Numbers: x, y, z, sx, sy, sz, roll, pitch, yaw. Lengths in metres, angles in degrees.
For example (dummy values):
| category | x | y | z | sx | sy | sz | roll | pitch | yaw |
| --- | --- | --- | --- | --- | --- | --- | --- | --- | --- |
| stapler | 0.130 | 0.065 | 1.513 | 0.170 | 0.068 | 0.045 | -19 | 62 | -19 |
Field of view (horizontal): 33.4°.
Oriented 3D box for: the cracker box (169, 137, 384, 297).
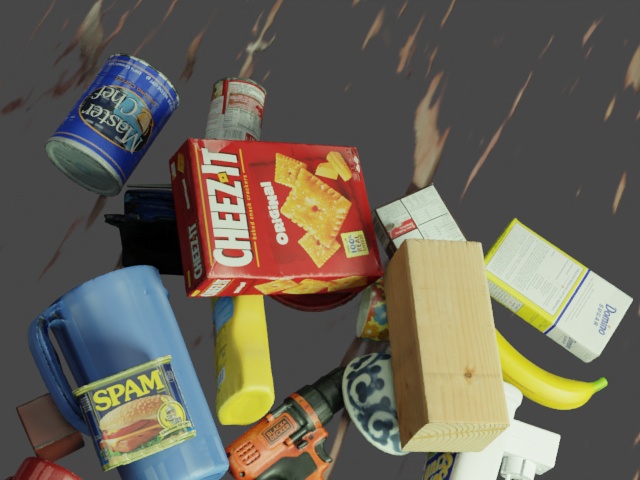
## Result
| category | x | y | z | sx | sy | sz | roll | pitch | yaw |
| --- | --- | --- | --- | --- | --- | --- | --- | --- | --- |
| cracker box | -0.047 | -0.025 | 1.179 | 0.213 | 0.072 | 0.164 | 1 | 68 | -28 |

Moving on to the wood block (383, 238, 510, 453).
| category | x | y | z | sx | sy | sz | roll | pitch | yaw |
| --- | --- | --- | --- | --- | --- | --- | --- | --- | --- |
| wood block | 0.129 | 0.110 | 1.125 | 0.090 | 0.090 | 0.206 | 3 | 60 | -13 |

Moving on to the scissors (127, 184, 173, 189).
| category | x | y | z | sx | sy | sz | roll | pitch | yaw |
| --- | --- | --- | --- | --- | --- | --- | --- | --- | --- |
| scissors | -0.122 | -0.068 | 1.290 | 0.202 | 0.096 | 0.016 | 4 | 105 | 7 |

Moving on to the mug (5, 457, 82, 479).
| category | x | y | z | sx | sy | sz | roll | pitch | yaw |
| --- | --- | --- | --- | --- | --- | --- | --- | --- | --- |
| mug | -0.298 | 0.277 | 1.108 | 0.117 | 0.093 | 0.081 | 4 | 54 | 34 |

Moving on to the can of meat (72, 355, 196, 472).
| category | x | y | z | sx | sy | sz | roll | pitch | yaw |
| --- | --- | --- | --- | --- | --- | --- | --- | --- | --- |
| can of meat | -0.181 | 0.171 | 1.051 | 0.102 | 0.057 | 0.084 | -19 | 81 | -16 |

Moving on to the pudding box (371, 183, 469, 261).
| category | x | y | z | sx | sy | sz | roll | pitch | yaw |
| --- | --- | --- | --- | --- | --- | --- | --- | --- | --- |
| pudding box | 0.125 | -0.002 | 1.306 | 0.090 | 0.039 | 0.113 | -23 | 74 | -18 |

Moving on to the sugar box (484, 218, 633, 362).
| category | x | y | z | sx | sy | sz | roll | pitch | yaw |
| --- | --- | --- | --- | --- | --- | --- | --- | --- | --- |
| sugar box | 0.279 | 0.061 | 1.296 | 0.176 | 0.048 | 0.093 | 37 | 67 | 5 |

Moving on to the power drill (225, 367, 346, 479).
| category | x | y | z | sx | sy | sz | roll | pitch | yaw |
| --- | --- | --- | --- | --- | --- | --- | --- | --- | --- |
| power drill | 0.013 | 0.252 | 1.172 | 0.184 | 0.057 | 0.188 | -35 | 73 | -18 |

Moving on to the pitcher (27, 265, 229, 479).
| category | x | y | z | sx | sy | sz | roll | pitch | yaw |
| --- | --- | --- | --- | --- | --- | --- | --- | --- | --- |
| pitcher | -0.200 | 0.160 | 1.140 | 0.149 | 0.145 | 0.243 | -24 | 75 | -6 |

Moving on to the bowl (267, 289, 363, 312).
| category | x | y | z | sx | sy | sz | roll | pitch | yaw |
| --- | --- | --- | --- | --- | --- | --- | --- | --- | --- |
| bowl | -0.008 | 0.002 | 1.277 | 0.162 | 0.055 | 0.162 | 3 | 66 | -7 |

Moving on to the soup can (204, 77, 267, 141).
| category | x | y | z | sx | sy | sz | roll | pitch | yaw |
| --- | --- | --- | --- | --- | --- | --- | --- | --- | --- |
| soup can | -0.105 | -0.141 | 1.317 | 0.068 | 0.068 | 0.102 | 8 | 67 | -4 |

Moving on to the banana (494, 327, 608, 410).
| category | x | y | z | sx | sy | sz | roll | pitch | yaw |
| --- | --- | --- | --- | --- | --- | --- | --- | --- | --- |
| banana | 0.240 | 0.147 | 1.261 | 0.198 | 0.037 | 0.069 | 31 | 47 | 4 |

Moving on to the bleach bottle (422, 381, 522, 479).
| category | x | y | z | sx | sy | sz | roll | pitch | yaw |
| --- | --- | --- | --- | --- | --- | --- | --- | --- | --- |
| bleach bottle | 0.147 | 0.276 | 1.153 | 0.068 | 0.103 | 0.250 | 26 | 64 | -17 |

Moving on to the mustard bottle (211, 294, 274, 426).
| category | x | y | z | sx | sy | sz | roll | pitch | yaw |
| --- | --- | --- | --- | --- | --- | --- | --- | --- | --- |
| mustard bottle | -0.090 | 0.104 | 1.196 | 0.058 | 0.096 | 0.191 | 5 | 55 | -19 |

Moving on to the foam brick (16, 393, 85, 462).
| category | x | y | z | sx | sy | sz | roll | pitch | yaw |
| --- | --- | --- | --- | --- | --- | --- | --- | --- | --- |
| foam brick | -0.287 | 0.201 | 1.141 | 0.053 | 0.078 | 0.051 | -24 | 71 | -18 |

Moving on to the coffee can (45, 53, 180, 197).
| category | x | y | z | sx | sy | sz | roll | pitch | yaw |
| --- | --- | --- | --- | --- | --- | --- | --- | --- | --- |
| coffee can | -0.247 | -0.138 | 1.278 | 0.103 | 0.103 | 0.140 | 28 | 66 | 4 |
